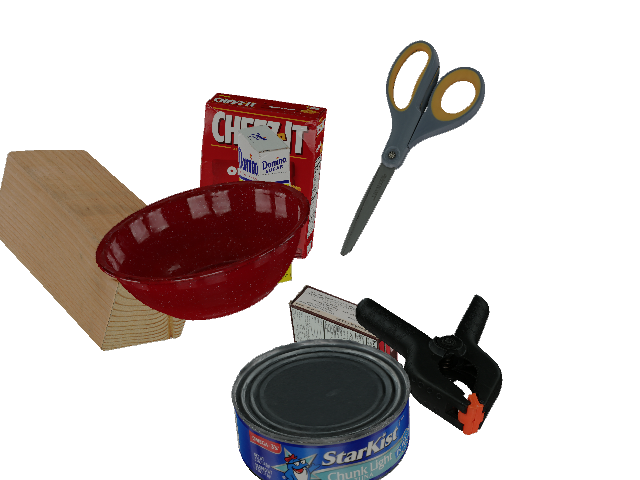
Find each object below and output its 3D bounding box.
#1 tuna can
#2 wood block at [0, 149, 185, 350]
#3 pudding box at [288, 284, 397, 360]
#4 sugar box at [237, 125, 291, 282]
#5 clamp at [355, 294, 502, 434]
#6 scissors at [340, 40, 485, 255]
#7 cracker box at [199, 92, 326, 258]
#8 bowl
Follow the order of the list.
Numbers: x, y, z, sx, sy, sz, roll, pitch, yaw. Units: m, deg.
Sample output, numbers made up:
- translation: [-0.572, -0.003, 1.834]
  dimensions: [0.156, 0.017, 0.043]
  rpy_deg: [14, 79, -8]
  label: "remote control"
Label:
- translation: [0.001, 0.084, 0.517]
  dimensions: [0.086, 0.034, 0.086]
  rpy_deg: [-3, 26, 1]
  label: "tuna can"
- translation: [-0.210, 0.002, 0.989]
  dimensions: [0.090, 0.091, 0.206]
  rpy_deg: [-6, 34, -45]
  label: "wood block"
- translation: [0.025, 0.105, 1.097]
  dimensions: [0.114, 0.090, 0.039]
  rpy_deg: [18, 43, 28]
  label: "pudding box"
- translation: [-0.069, -0.043, 1.304]
  dimensions: [0.048, 0.176, 0.093]
  rpy_deg: [-11, 26, -17]
  label: "sugar box"
- translation: [0.111, 0.094, 0.890]
  dimensions: [0.120, 0.039, 0.171]
  rpy_deg: [-11, 35, -15]
  label: "clamp"
- translation: [0.083, -0.077, 0.923]
  dimensions: [0.096, 0.202, 0.016]
  rpy_deg: [9, -11, 18]
  label: "scissors"
- translation: [-0.086, -0.090, 1.520]
  dimensions: [0.164, 0.214, 0.072]
  rpy_deg: [9, 21, 7]
  label: "cracker box"
- translation: [-0.081, 0.013, 0.795]
  dimensions: [0.162, 0.055, 0.162]
  rpy_deg: [-11, 25, 5]
  label: "bowl"
